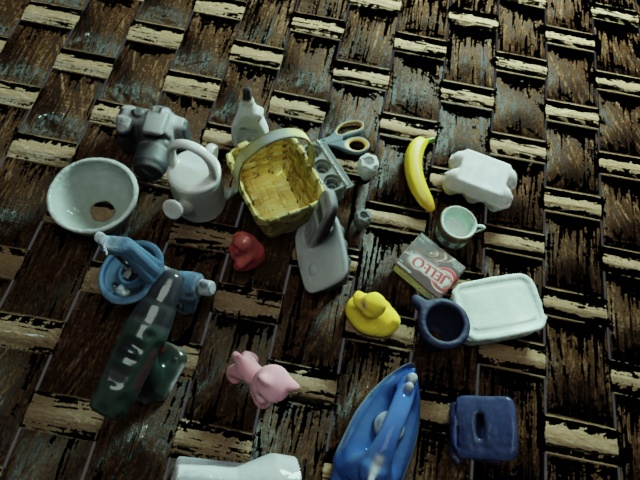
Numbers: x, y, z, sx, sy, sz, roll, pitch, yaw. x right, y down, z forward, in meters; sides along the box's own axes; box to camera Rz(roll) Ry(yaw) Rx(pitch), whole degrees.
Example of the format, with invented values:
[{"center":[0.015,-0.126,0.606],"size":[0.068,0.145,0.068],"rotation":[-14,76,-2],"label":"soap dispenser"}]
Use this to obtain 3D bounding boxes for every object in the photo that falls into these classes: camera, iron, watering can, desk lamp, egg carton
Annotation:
[{"center":[-0.347,-0.199,1.155],"size":[0.143,0.101,0.137],"rotation":[9,63,0],"label":"camera"},{"center":[0.113,0.296,0.925],"size":[0.118,0.141,0.258],"rotation":[25,64,8],"label":"iron"},{"center":[-0.234,-0.113,1.069],"size":[0.101,0.194,0.173],"rotation":[0,63,-5],"label":"watering can"},{"center":[-0.131,0.369,0.826],"size":[0.203,0.213,0.118],"rotation":[7,63,-1],"label":"desk lamp"},{"center":[0.333,-0.124,1.196],"size":[0.150,0.069,0.107],"rotation":[21,63,5],"label":"egg carton"}]

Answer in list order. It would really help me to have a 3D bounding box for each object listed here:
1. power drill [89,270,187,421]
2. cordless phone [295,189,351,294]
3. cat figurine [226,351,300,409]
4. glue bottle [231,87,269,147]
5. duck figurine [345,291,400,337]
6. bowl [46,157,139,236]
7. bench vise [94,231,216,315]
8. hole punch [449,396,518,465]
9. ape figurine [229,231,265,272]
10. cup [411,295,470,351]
[{"center":[-0.272,0.179,0.911],"size":[0.075,0.208,0.230],"rotation":[21,63,6],"label":"power drill"},{"center":[0.010,0.004,1.038],"size":[0.094,0.185,0.147],"rotation":[-10,65,-10],"label":"cordless phone"},{"center":[-0.098,0.229,0.953],"size":[0.127,0.118,0.067],"rotation":[36,66,13],"label":"cat figurine"},{"center":[-0.143,-0.247,1.157],"size":[0.078,0.173,0.037],"rotation":[6,63,-2],"label":"glue bottle"},{"center":[0.100,0.127,1.040],"size":[0.104,0.086,0.077],"rotation":[27,64,9],"label":"duck figurine"},{"center":[-0.426,-0.071,1.098],"size":[0.167,0.075,0.167],"rotation":[2,63,-4],"label":"bowl"},{"center":[-0.286,0.043,0.972],"size":[0.207,0.220,0.121],"rotation":[-5,64,-7],"label":"bench vise"},{"center":[0.270,0.318,0.957],"size":[0.101,0.091,0.108],"rotation":[6,63,-2],"label":"hole punch"},{"center":[-0.141,0.016,1.070],"size":[0.076,0.092,0.078],"rotation":[15,63,3],"label":"ape figurine"},{"center":[0.202,0.154,1.031],"size":[0.117,0.095,0.092],"rotation":[41,67,15],"label":"cup"}]
